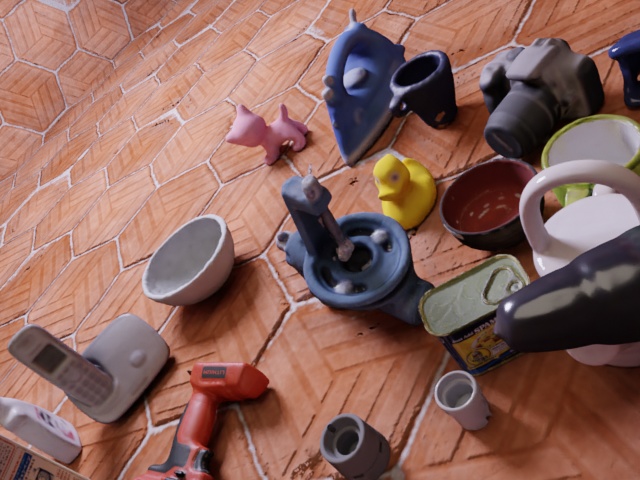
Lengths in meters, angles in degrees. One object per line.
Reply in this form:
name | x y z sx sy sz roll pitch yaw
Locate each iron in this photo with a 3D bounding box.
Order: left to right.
iron | 0.054 -0.261 0.947 0.118 0.142 0.258 -8 47 37

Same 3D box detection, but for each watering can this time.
watering can | 0.224 0.017 0.451 0.100 0.195 0.173 -24 38 21

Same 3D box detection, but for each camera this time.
camera | 0.251 -0.177 0.715 0.137 0.101 0.142 -49 37 -12

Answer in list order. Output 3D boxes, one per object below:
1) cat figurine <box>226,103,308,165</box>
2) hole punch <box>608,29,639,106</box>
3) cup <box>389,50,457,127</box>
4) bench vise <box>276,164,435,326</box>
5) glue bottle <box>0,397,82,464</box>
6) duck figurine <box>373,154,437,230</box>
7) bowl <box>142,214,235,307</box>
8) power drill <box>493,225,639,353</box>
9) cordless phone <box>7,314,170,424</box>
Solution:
cat figurine | -0.103 -0.204 1.049 0.127 0.118 0.067 -25 38 20
hole punch | 0.388 -0.218 0.643 0.108 0.091 0.101 -4 49 40
cup | 0.154 -0.204 0.836 0.091 0.095 0.118 19 65 50
bench vise | 0.002 0.012 0.635 0.206 0.220 0.121 -6 48 38
glue bottle | -0.412 0.249 0.794 0.037 0.174 0.077 -51 37 -15
duck figurine | 0.104 -0.076 0.753 0.077 0.086 0.104 -9 46 36
bowl | -0.192 0.044 0.901 0.167 0.075 0.167 -24 39 21
power drill | 0.249 0.058 0.371 0.229 0.209 0.075 -30 37 13
cordless phone | -0.318 0.154 0.800 0.093 0.186 0.148 18 65 50
